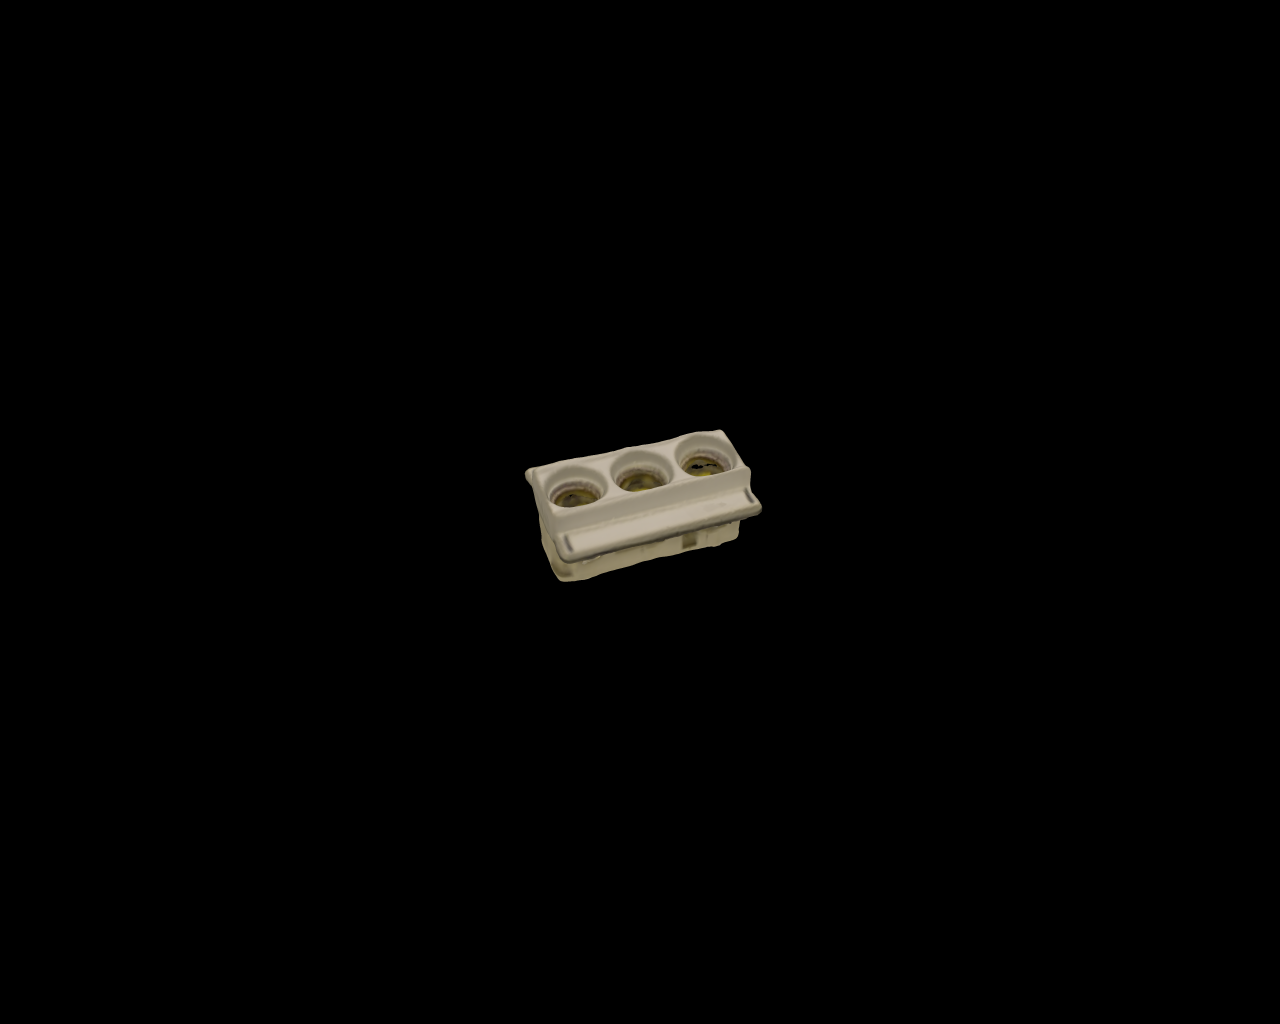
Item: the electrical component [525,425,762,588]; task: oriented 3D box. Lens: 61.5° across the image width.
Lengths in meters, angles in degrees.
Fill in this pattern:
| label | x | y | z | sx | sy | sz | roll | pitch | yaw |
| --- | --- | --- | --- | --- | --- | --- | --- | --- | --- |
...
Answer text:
| label | x | y | z | sx | sy | sz | roll | pitch | yaw |
| --- | --- | --- | --- | --- | --- | --- | --- | --- | --- |
| electrical component | 0.001 | -0.003 | 0.650 | 0.121 | 0.063 | 0.079 | -14 | 44 | -15 |
